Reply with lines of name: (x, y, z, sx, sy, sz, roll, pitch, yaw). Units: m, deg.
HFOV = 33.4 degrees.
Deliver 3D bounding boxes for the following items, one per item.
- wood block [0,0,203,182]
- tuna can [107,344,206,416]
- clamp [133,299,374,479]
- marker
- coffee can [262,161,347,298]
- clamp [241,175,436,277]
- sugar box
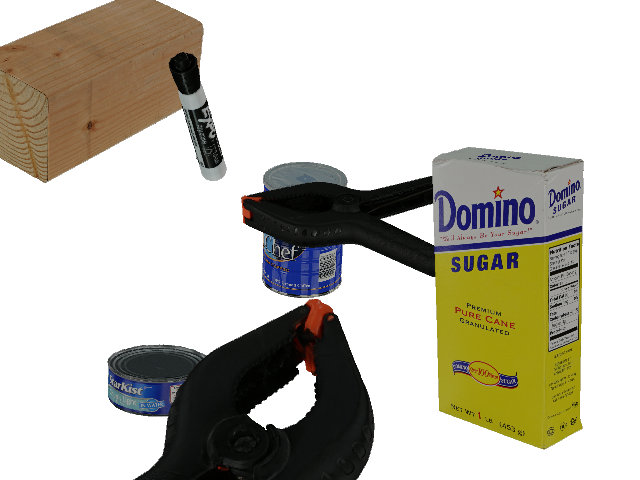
wood block: (-0.208, -0.147, 0.983, 0.090, 0.091, 0.205, 28, 40, 21)
tuna can: (-0.136, 0.117, 0.898, 0.086, 0.034, 0.086, 3, 13, -1)
clamp: (-0.020, 0.091, 0.386, 0.120, 0.039, 0.171, 24, 49, 17)
marker: (-0.084, -0.085, 0.736, 0.020, 0.020, 0.121, 0, -34, 7)
coffee can: (-0.021, -0.014, 1.327, 0.103, 0.140, 0.103, 2, 26, -1)
clamp: (0.033, -0.027, 0.989, 0.210, 0.036, 0.164, 7, 31, 16)
sugar box: (0.117, 0.033, 0.675, 0.048, 0.176, 0.094, -18, 19, -38)
